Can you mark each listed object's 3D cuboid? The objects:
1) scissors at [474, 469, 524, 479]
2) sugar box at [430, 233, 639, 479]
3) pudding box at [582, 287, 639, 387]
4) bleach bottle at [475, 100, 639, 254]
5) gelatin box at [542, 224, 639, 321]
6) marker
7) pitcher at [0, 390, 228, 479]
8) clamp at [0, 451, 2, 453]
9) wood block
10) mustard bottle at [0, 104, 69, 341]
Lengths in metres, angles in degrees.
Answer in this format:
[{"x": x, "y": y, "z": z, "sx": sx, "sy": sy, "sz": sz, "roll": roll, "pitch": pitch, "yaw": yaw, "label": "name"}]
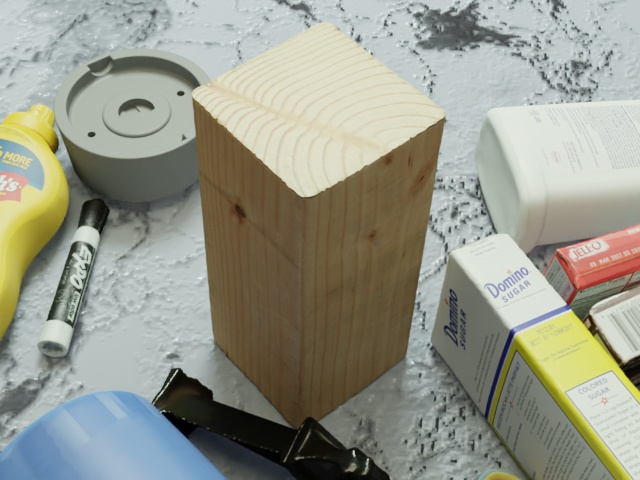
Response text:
[{"x": 0.059, "y": 0.137, "z": 0.533, "sx": 0.201, "sy": 0.016, "sz": 0.096, "roll": 26, "pitch": 27, "yaw": -22, "label": "scissors"}, {"x": 0.128, "y": 0.088, "z": 0.588, "sx": 0.048, "sy": 0.093, "sz": 0.176, "roll": -18, "pitch": 54, "yaw": -18, "label": "sugar box"}, {"x": 0.195, "y": 0.054, "z": 0.618, "sx": 0.113, "sy": 0.090, "sz": 0.039, "roll": -19, "pitch": 65, "yaw": -17, "label": "pudding box"}, {"x": 0.240, "y": -0.051, "z": 0.728, "sx": 0.250, "sy": 0.068, "sz": 0.102, "roll": -5, "pitch": 52, "yaw": -9, "label": "bleach bottle"}, {"x": 0.167, "y": 0.027, "z": 0.641, "sx": 0.073, "sy": 0.089, "sz": 0.030, "roll": -17, "pitch": 62, "yaw": -14, "label": "gelatin box"}, {"x": -0.156, "y": 0.020, "z": 0.684, "sx": 0.020, "sy": 0.020, "sz": 0.121, "roll": 5, "pitch": 50, "yaw": 3, "label": "marker"}, {"x": -0.062, "y": 0.190, "z": 0.485, "sx": 0.149, "sy": 0.145, "sz": 0.243, "roll": -23, "pitch": 50, "yaw": -36, "label": "pitcher"}, {"x": -0.246, "y": 0.140, "z": 0.566, "sx": 0.164, "sy": 0.036, "sz": 0.209, "roll": 29, "pitch": 58, "yaw": 11, "label": "clamp"}, {"x": -0.004, "y": 0.001, "z": 0.583, "sx": 0.090, "sy": 0.206, "sz": 0.091, "roll": -32, "pitch": 59, "yaw": -25, "label": "wood block"}, {"x": -0.217, "y": -0.018, "z": 0.689, "sx": 0.096, "sy": 0.058, "sz": 0.191, "roll": 9, "pitch": 50, "yaw": 11, "label": "mustard bottle"}]
